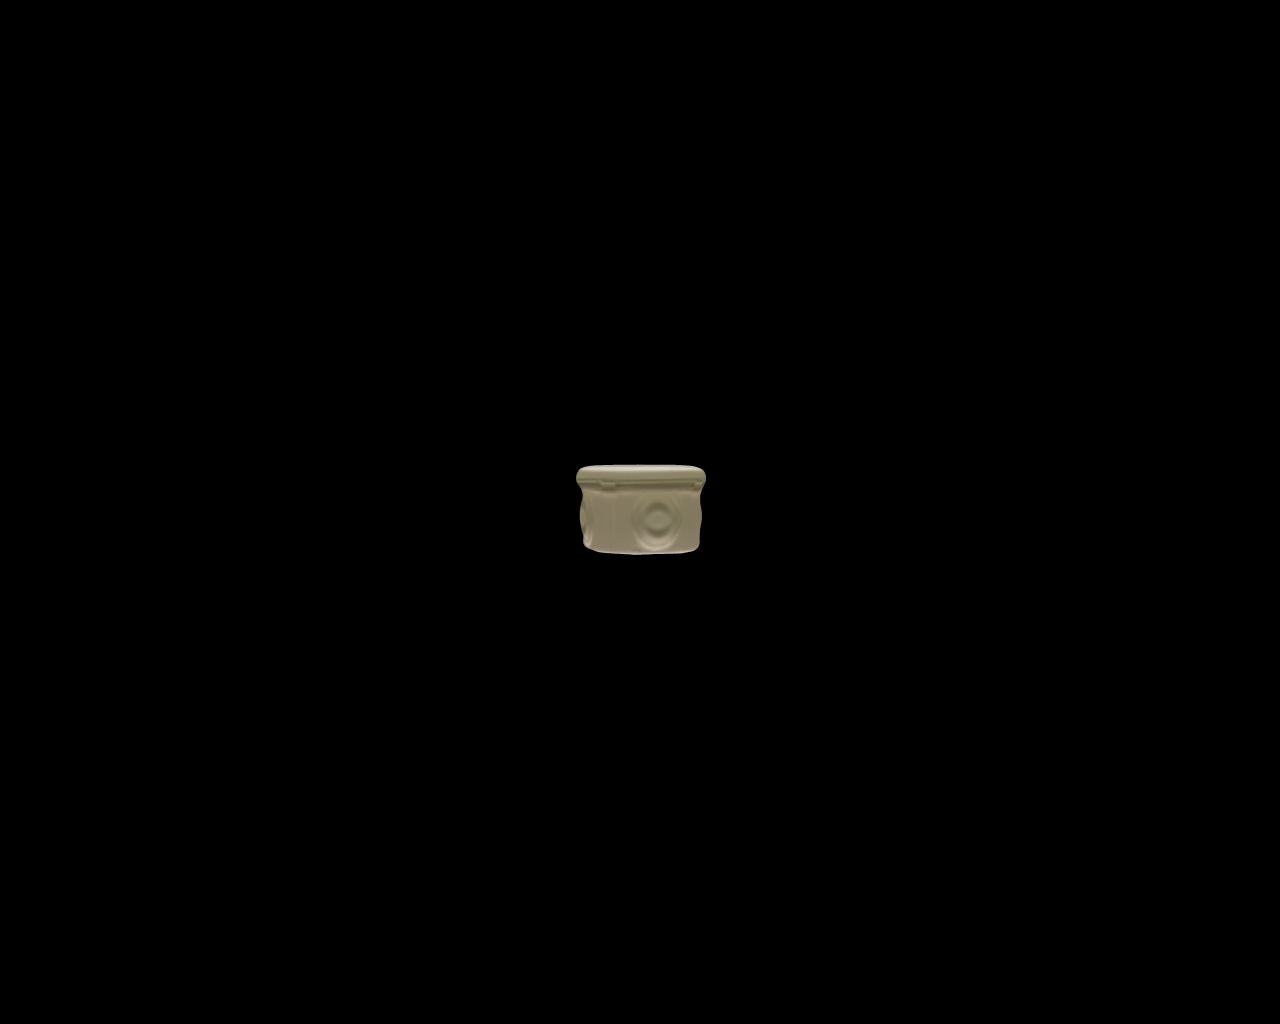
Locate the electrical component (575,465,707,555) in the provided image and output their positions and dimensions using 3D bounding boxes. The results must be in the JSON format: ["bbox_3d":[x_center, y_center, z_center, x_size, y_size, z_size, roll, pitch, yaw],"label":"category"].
[{"bbox_3d":[0.001,-0.003,0.650,0.080,0.051,0.080,0,4,0],"label":"electrical component"}]
